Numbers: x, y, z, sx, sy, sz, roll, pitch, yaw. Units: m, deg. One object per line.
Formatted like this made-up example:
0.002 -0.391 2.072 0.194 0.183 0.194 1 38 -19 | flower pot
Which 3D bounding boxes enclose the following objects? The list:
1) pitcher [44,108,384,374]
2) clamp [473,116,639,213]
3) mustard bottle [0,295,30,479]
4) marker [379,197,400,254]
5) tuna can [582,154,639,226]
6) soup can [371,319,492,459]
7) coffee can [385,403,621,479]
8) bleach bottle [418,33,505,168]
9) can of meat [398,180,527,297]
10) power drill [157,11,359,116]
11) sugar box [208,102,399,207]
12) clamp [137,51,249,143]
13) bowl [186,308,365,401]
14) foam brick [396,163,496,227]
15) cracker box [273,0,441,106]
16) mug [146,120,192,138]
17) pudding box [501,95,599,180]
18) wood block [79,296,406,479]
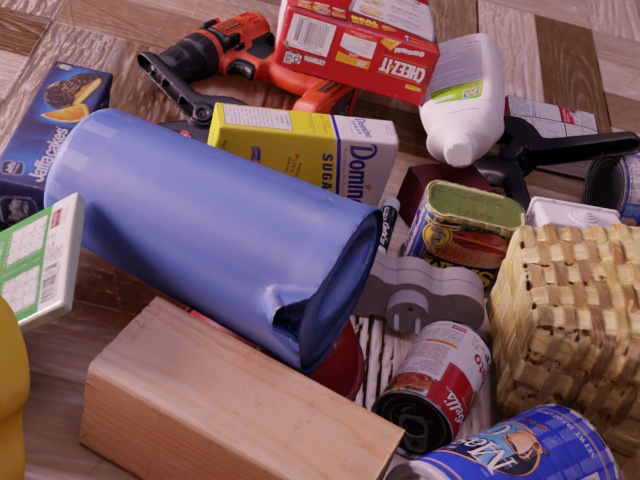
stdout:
-0.079 -0.010 0.820 0.243 0.149 0.145 25 70 15 | pitcher
0.218 -0.088 1.117 0.164 0.036 0.210 -37 42 -10 | clamp
-0.228 0.085 0.682 0.096 0.192 0.058 35 43 21 | mustard bottle
0.058 0.000 1.020 0.020 0.020 0.121 18 39 1 | marker
0.311 -0.051 1.117 0.033 0.086 0.086 6 41 -16 | tuna can
0.091 0.118 0.856 0.068 0.069 0.102 27 40 12 | soup can
0.129 0.186 0.763 0.140 0.103 0.103 -15 49 -33 | coffee can
0.143 -0.140 1.122 0.103 0.068 0.250 -17 26 18 | bleach bottle
0.133 -0.002 0.998 0.102 0.084 0.057 13 40 -5 | can of meat
-0.065 -0.176 1.151 0.188 0.057 0.184 32 42 18 | power drill
-0.020 -0.075 1.022 0.176 0.093 0.048 5 42 -14 | sugar box
-0.129 -0.111 1.063 0.171 0.039 0.120 25 65 2 | clamp
-0.035 0.074 0.873 0.162 0.055 0.162 10 40 -9 | bowl
0.124 -0.042 1.066 0.078 0.053 0.051 -8 46 -26 | foam brick
0.037 -0.235 1.165 0.164 0.072 0.213 15 29 -8 | cracker box
-0.158 -0.059 0.952 0.081 0.093 0.117 -6 63 -19 | mug
0.261 -0.117 1.214 0.113 0.039 0.090 11 41 -4 | pudding box
-0.058 0.140 0.759 0.206 0.091 0.090 27 41 12 | wood block
